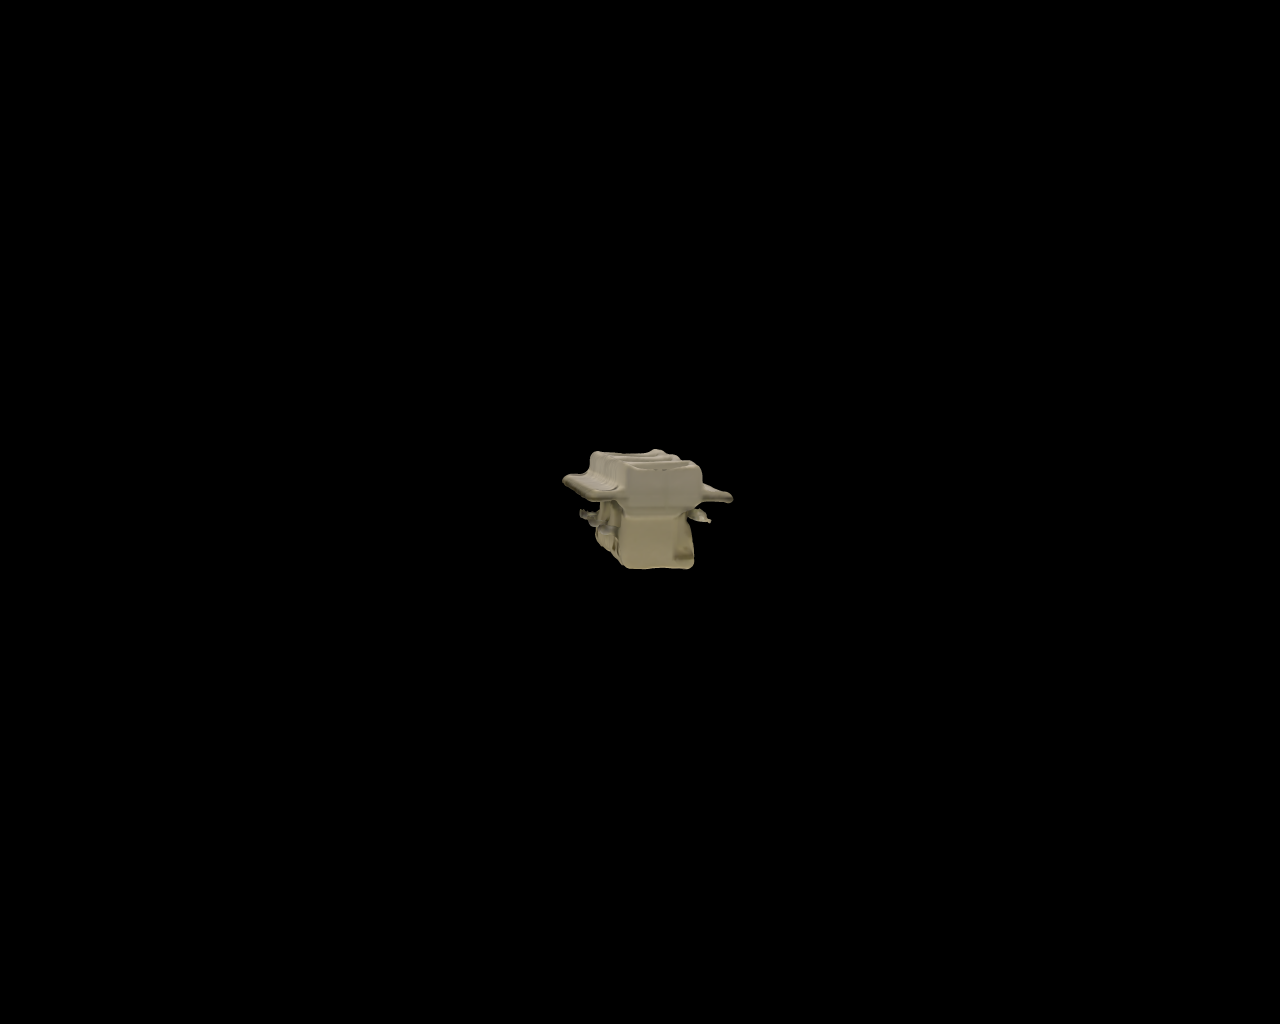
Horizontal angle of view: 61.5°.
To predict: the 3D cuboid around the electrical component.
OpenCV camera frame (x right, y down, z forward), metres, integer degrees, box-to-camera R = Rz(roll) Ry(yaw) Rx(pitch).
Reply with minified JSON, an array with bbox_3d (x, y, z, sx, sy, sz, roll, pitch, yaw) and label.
[{"bbox_3d":[0.001,-0.003,0.650,0.079,0.063,0.121,-1,7,-11],"label":"electrical component"}]
